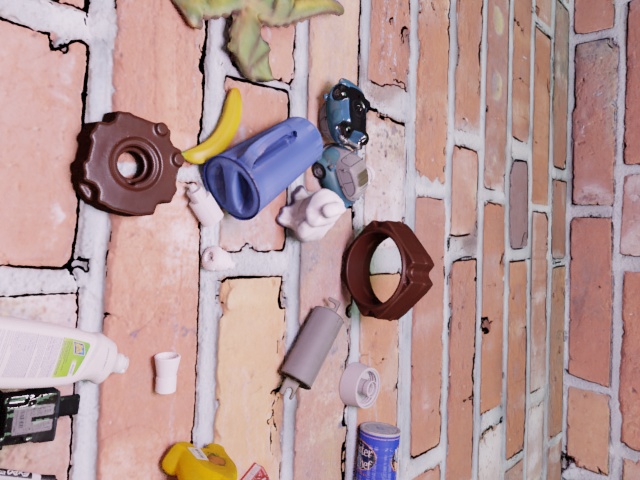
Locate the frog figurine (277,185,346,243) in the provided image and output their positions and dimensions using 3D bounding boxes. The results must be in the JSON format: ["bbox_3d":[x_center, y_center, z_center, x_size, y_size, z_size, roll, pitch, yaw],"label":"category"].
[{"bbox_3d":[0.003,-0.055,1.094,0.139,0.159,0.121,-36,118,-40],"label":"frog figurine"}]

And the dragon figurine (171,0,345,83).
[{"bbox_3d":[-0.109,-0.440,1.044,0.409,0.123,0.241,8,102,-45],"label":"dragon figurine"}]
